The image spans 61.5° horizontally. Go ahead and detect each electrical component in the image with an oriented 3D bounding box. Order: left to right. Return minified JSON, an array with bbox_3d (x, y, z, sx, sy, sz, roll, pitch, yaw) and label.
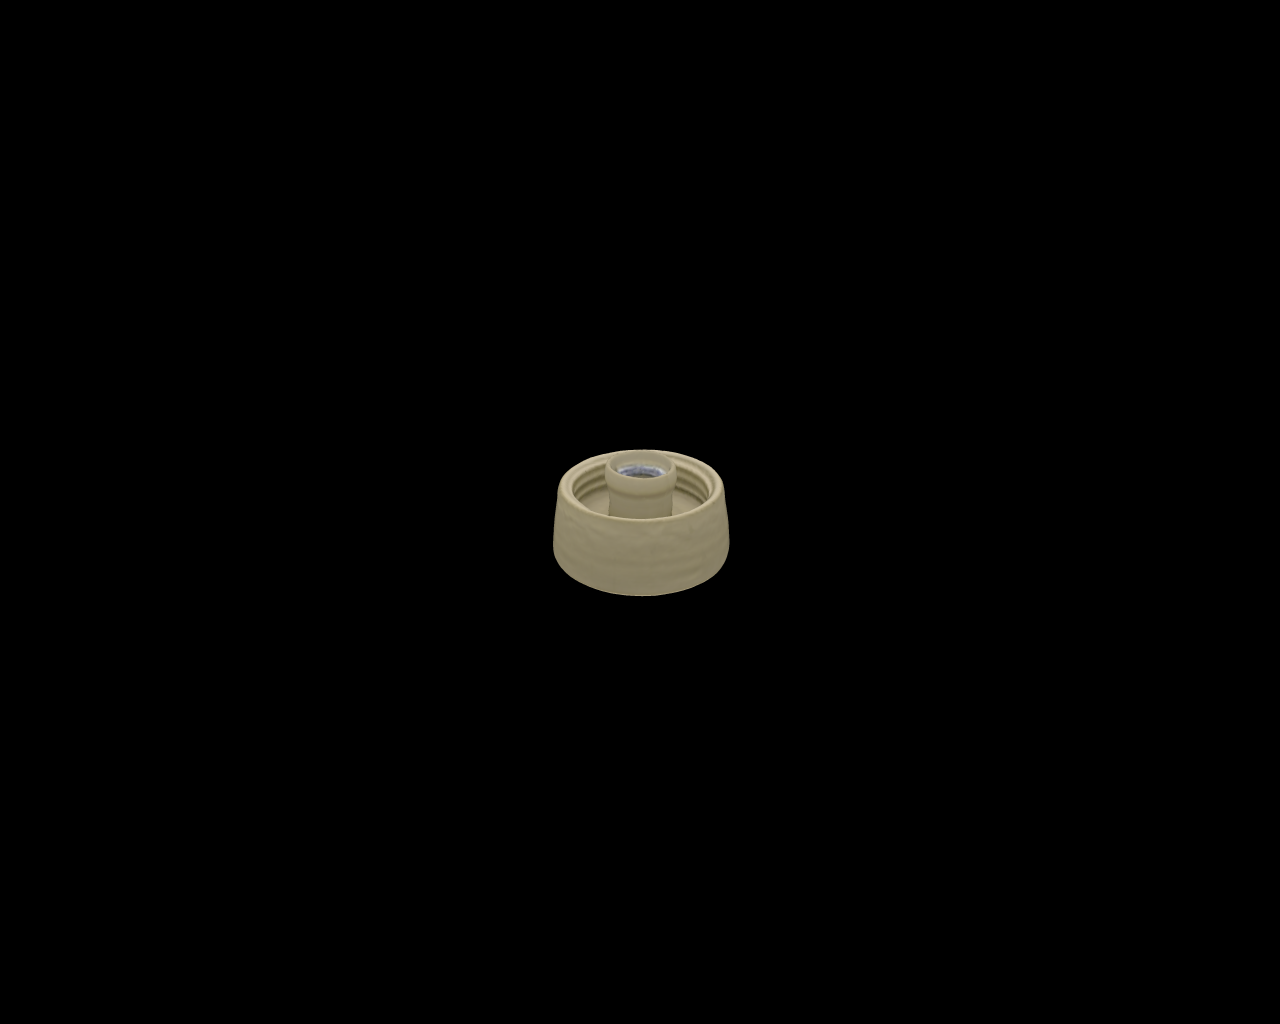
[{"bbox_3d":[0.001,-0.003,0.650,0.108,0.060,0.108,0,28,0],"label":"electrical component"}]
